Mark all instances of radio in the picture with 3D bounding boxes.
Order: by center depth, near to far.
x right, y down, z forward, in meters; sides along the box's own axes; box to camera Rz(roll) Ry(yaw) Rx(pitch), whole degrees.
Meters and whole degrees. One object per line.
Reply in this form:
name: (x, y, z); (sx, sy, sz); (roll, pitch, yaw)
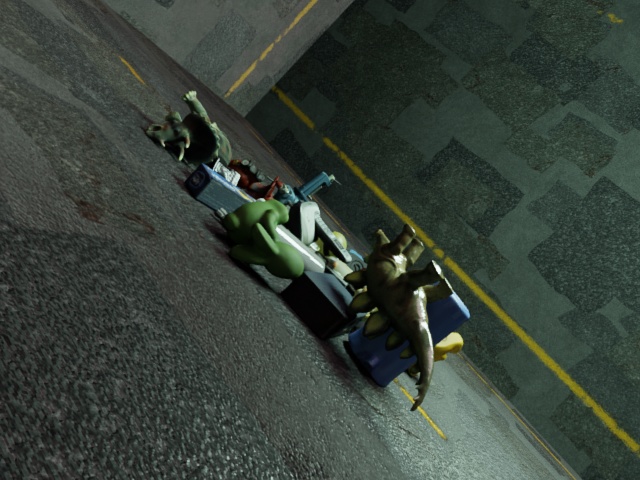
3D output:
radio: (0.015, 0.137, 1.146); (0.131, 0.073, 0.229); (48, 10, 15)

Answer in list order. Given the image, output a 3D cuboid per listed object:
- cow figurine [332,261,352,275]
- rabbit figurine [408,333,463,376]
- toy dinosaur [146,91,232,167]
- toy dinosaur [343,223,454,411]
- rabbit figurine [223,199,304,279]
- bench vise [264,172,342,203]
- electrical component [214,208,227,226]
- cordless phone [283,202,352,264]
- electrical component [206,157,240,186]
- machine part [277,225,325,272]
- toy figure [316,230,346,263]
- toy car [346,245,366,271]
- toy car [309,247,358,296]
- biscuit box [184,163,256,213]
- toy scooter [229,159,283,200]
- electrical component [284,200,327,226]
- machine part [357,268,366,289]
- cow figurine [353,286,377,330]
cow figurine: (0.043, 0.082, 1.554); (0.195, 0.085, 0.127); (44, 13, 10)
rabbit figurine: (0.285, 0.306, 1.469); (0.162, 0.173, 0.122); (-30, 68, -36)
toy dinosaur: (-0.295, -0.246, 1.405); (0.192, 0.131, 0.404); (60, 7, 16)
toy dinosaur: (0.157, 0.114, 1.057); (0.105, 0.198, 0.472); (50, 12, -32)
rabbit figurine: (-0.100, 0.003, 1.048); (0.170, 0.121, 0.159); (45, 13, 23)
bench vise: (-0.056, -0.153, 1.776); (0.129, 0.240, 0.223); (47, -9, 41)
electrical component: (-0.185, -0.031, 1.150); (0.094, 0.021, 0.063); (45, 7, -7)
cordless phone: (-0.003, -0.004, 1.315); (0.184, 0.089, 0.146); (48, 15, 9)
electrical component: (-0.226, -0.136, 1.267); (0.075, 0.048, 0.119); (-14, -40, 45)
machine part: (-0.070, 0.031, 1.237); (0.243, 0.079, 0.079); (41, 8, -30)
toy figure: (-0.016, 0.002, 1.472); (0.180, 0.089, 0.082); (23, 39, 19)
toy car: (0.082, 0.091, 1.683); (0.161, 0.109, 0.103); (36, -29, -18)
toy car: (0.021, 0.103, 1.344); (0.201, 0.073, 0.056); (44, 8, -6)
biscuit box: (-0.209, -0.093, 1.204); (0.059, 0.063, 0.202); (49, 8, 35)
toy scooter: (-0.178, -0.164, 1.508); (0.183, 0.135, 0.075); (45, 51, -23)
electrical component: (-0.065, -0.050, 1.559); (0.134, 0.115, 0.058); (48, 5, 5)
machine part: (0.129, 0.155, 1.393); (0.179, 0.056, 0.179); (48, -26, 32)
cow figurine: (0.111, 0.168, 1.291); (0.098, 0.068, 0.167); (29, -41, 47)
